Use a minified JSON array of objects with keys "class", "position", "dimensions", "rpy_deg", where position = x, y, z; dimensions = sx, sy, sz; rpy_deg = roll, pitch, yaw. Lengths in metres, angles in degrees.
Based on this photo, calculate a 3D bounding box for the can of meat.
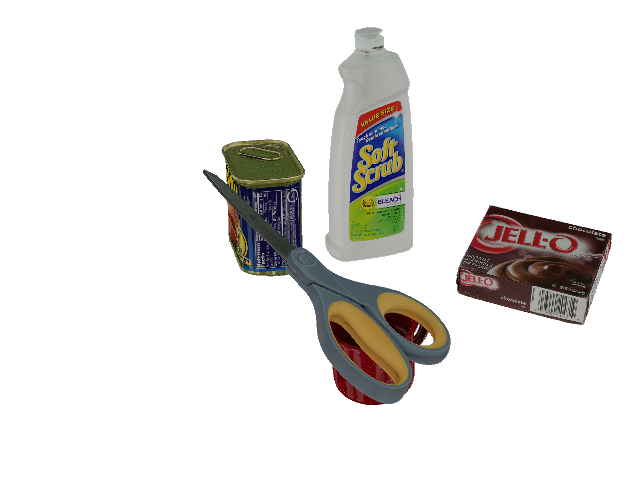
[{"class":"can of meat","position":[-0.047,-0.027,0.871],"dimensions":[0.057,0.084,0.102],"rpy_deg":[-5,23,-11]}]

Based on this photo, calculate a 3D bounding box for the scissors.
[{"class":"scissors","position":[0.008,0.019,0.669],"dimensions":[0.096,0.016,0.202],"rpy_deg":[-5,46,-35]}]

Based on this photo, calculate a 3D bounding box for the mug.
[{"class":"mug","position":[0.061,0.102,1.054],"dimensions":[0.117,0.081,0.093],"rpy_deg":[-27,42,-27]}]

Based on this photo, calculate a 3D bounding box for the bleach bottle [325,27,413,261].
[{"class":"bleach bottle","position":[0.050,-0.106,1.174],"dimensions":[0.102,0.251,0.068],"rpy_deg":[-9,25,-11]}]

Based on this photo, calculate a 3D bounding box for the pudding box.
[{"class":"pudding box","position":[0.184,0.020,0.920],"dimensions":[0.114,0.039,0.090],"rpy_deg":[16,45,18]}]
